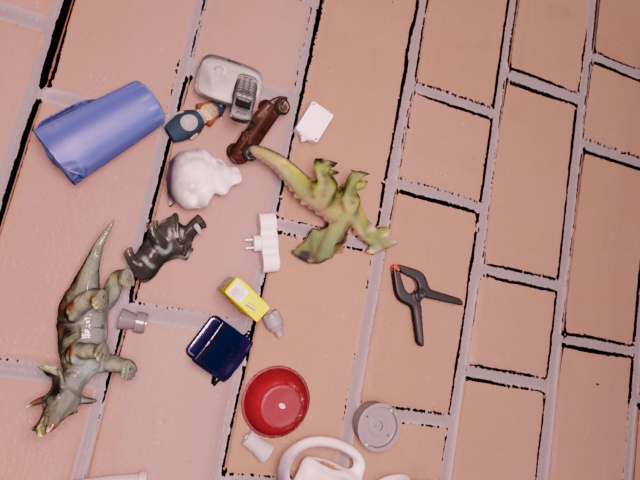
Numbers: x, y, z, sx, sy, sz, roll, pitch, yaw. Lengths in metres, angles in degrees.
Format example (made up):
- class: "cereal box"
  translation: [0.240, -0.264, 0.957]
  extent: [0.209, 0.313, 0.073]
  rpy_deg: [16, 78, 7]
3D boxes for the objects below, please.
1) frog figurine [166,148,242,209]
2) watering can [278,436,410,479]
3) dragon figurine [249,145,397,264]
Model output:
- class: "frog figurine"
  translation: [-0.255, -0.134, 1.141]
  extent: [0.159, 0.120, 0.140]
  rpy_deg: [1, 65, -6]
- class: "watering can"
  translation: [0.043, 0.578, 1.159]
  extent: [0.345, 0.104, 0.226]
  rpy_deg: [30, 77, -22]
- class: "dragon figurine"
  translation: [0.004, -0.061, 1.217]
  extent: [0.409, 0.122, 0.243]
  rpy_deg: [13, 89, -20]
